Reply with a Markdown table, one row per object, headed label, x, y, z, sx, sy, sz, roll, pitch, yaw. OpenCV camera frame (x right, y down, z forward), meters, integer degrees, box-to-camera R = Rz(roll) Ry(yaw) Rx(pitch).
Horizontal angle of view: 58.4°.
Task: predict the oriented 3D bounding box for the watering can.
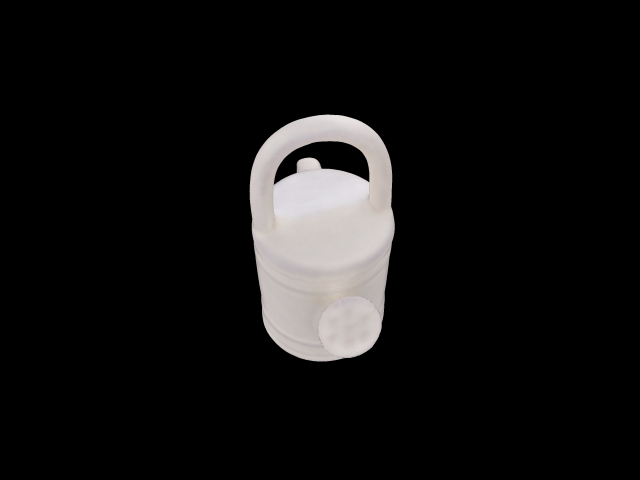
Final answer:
| label | x | y | z | sx | sy | sz | roll | pitch | yaw |
| --- | --- | --- | --- | --- | --- | --- | --- | --- | --- |
| watering can | 0.006 | 0.001 | 0.400 | 0.101 | 0.194 | 0.172 | -26 | 54 | -20 |
